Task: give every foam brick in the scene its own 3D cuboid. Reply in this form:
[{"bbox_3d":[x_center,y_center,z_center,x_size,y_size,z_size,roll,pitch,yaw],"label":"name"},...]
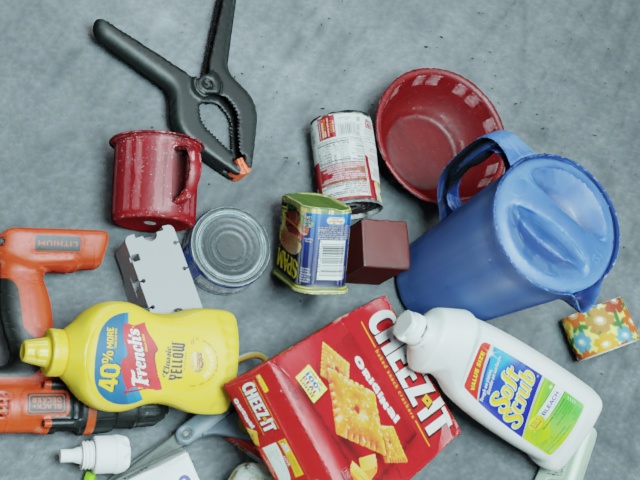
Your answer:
[{"bbox_3d":[0.052,0.013,1.103,0.053,0.078,0.051,5,74,-21],"label":"foam brick"}]

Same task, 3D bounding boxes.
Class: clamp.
[{"bbox_3d":[-0.117,-0.164,1.109,0.164,0.036,0.210,-31,90,-28],"label":"clamp"}]

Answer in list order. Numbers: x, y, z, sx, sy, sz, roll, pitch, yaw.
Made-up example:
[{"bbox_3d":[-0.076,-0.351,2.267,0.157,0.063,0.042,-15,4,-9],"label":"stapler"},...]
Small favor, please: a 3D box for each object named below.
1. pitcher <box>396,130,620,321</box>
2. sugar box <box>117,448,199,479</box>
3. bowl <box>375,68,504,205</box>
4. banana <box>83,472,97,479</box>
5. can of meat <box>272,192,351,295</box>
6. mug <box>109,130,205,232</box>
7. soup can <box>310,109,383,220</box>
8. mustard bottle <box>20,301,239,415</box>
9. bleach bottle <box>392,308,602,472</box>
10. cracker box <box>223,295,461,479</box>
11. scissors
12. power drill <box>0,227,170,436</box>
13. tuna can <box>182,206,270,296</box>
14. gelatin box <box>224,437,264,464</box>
[{"bbox_3d":[0.168,0.006,1.060,0.145,0.243,0.149,23,67,-15],"label":"pitcher"},{"bbox_3d":[-0.125,0.285,0.950,0.093,0.048,0.176,-25,93,-15],"label":"sugar box"},{"bbox_3d":[0.124,-0.106,1.181,0.162,0.055,0.162,6,72,-21],"label":"bowl"},{"bbox_3d":[-0.283,0.254,0.919,0.197,0.037,0.070,-7,47,-27],"label":"banana"},{"bbox_3d":[-0.007,0.001,1.054,0.057,0.102,0.084,2,101,-19],"label":"can of meat"},{"bbox_3d":[-0.151,-0.056,1.023,0.093,0.117,0.081,12,74,-43],"label":"mug"},{"bbox_3d":[0.027,-0.078,1.126,0.068,0.069,0.102,0,74,-23],"label":"soup can"},{"bbox_3d":[-0.167,0.103,0.939,0.191,0.058,0.096,7,87,-31],"label":"mustard bottle"},{"bbox_3d":[0.168,0.141,1.068,0.250,0.068,0.102,30,97,-29],"label":"bleach bottle"},{"bbox_3d":[0.029,0.161,1.006,0.213,0.072,0.164,-24,84,-54],"label":"cracker box"},{"bbox_3d":[-0.105,0.189,0.996,0.096,0.016,0.201,37,69,15],"label":"scissors"},{"bbox_3d":[-0.229,0.085,0.977,0.184,0.057,0.187,3,72,-27],"label":"power drill"},{"bbox_3d":[-0.094,0.010,1.069,0.086,0.034,0.086,6,72,-20],"label":"tuna can"},{"bbox_3d":[-0.039,0.176,1.043,0.073,0.030,0.089,36,65,-7],"label":"gelatin box"}]
